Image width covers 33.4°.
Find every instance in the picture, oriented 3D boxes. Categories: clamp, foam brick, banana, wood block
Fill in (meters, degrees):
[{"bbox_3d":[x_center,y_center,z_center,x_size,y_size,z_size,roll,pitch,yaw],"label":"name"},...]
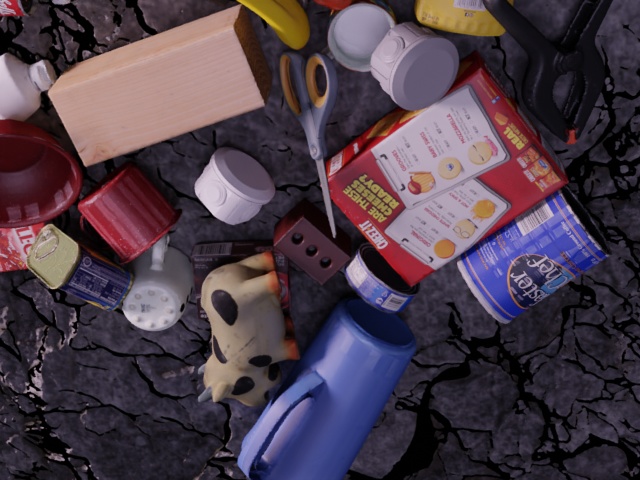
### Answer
[{"bbox_3d":[0.240,-0.191,1.095,0.164,0.036,0.210,-14,125,-15],"label":"clamp"},{"bbox_3d":[-0.008,0.001,1.221,0.078,0.051,0.053,40,112,-17],"label":"foam brick"},{"bbox_3d":[-0.061,-0.236,1.045,0.197,0.070,0.037,26,84,-46],"label":"banana"},{"bbox_3d":[-0.163,-0.162,1.119,0.206,0.090,0.091,-17,116,12],"label":"wood block"}]

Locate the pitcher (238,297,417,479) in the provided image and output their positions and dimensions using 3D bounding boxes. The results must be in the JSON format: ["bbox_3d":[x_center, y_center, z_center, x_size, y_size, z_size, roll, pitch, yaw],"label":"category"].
[{"bbox_3d":[0.008,0.192,1.275,0.145,0.149,0.243,25,113,-10],"label":"pitcher"}]

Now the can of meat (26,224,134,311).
[{"bbox_3d":[-0.271,0.033,1.209,0.083,0.102,0.057,32,88,-41],"label":"can of meat"}]

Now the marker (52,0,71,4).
[{"bbox_3d":[-0.267,-0.302,1.088,0.020,0.020,0.121,4,119,0],"label":"marker"}]

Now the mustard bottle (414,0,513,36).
[{"bbox_3d":[0.157,-0.301,1.047,0.096,0.058,0.192,7,119,-6],"label":"mustard bottle"}]

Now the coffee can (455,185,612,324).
[{"bbox_3d":[0.236,0.013,1.187,0.140,0.103,0.102,-36,111,19],"label":"coffee can"}]

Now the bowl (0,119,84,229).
[{"bbox_3d":[-0.339,-0.080,1.152,0.162,0.055,0.162,-9,146,-6],"label":"bowl"}]

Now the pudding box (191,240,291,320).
[{"bbox_3d":[-0.091,0.047,1.257,0.113,0.039,0.090,-1,119,3],"label":"pudding box"}]

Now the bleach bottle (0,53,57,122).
[{"bbox_3d":[-0.407,-0.149,1.154,0.251,0.068,0.102,-17,118,9],"label":"bleach bottle"}]

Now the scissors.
[{"bbox_3d":[0.006,-0.107,1.107,0.096,0.016,0.202,-24,85,56],"label":"scissors"}]

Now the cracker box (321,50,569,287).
[{"bbox_3d":[0.134,-0.075,1.163,0.214,0.072,0.164,-35,110,20],"label":"cracker box"}]

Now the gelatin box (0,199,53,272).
[{"bbox_3d":[-0.349,-0.009,1.243,0.073,0.030,0.089,-7,118,5],"label":"gelatin box"}]

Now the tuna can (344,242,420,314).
[{"bbox_3d":[0.071,0.043,1.221,0.086,0.086,0.034,31,116,-14],"label":"tuna can"}]

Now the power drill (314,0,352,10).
[{"bbox_3d":[-0.017,-0.328,1.001,0.187,0.057,0.184,15,103,-29],"label":"power drill"}]

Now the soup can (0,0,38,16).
[{"bbox_3d":[-0.347,-0.261,1.087,0.102,0.068,0.068,-1,118,4],"label":"soup can"}]

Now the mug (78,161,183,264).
[{"bbox_3d":[-0.223,-0.029,1.199,0.117,0.093,0.081,-28,110,34],"label":"mug"}]
